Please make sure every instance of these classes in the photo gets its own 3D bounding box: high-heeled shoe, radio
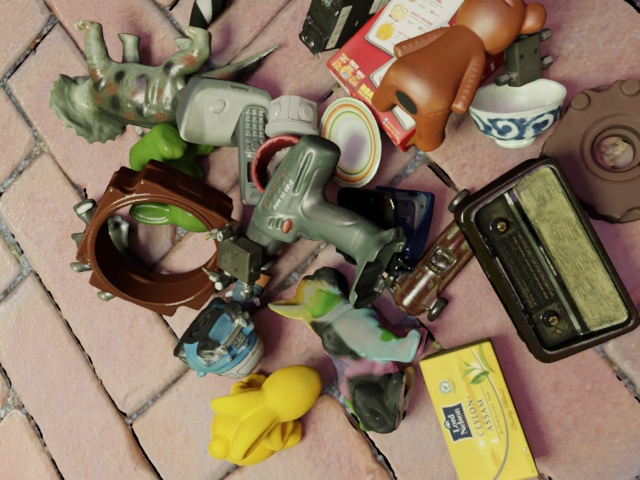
[{"bbox_3d":[-0.103,-0.406,0.865,0.145,0.086,0.248,31,116,-12],"label":"high-heeled shoe"},{"bbox_3d":[0.270,0.026,0.660,0.131,0.073,0.229,-29,92,11],"label":"radio"}]

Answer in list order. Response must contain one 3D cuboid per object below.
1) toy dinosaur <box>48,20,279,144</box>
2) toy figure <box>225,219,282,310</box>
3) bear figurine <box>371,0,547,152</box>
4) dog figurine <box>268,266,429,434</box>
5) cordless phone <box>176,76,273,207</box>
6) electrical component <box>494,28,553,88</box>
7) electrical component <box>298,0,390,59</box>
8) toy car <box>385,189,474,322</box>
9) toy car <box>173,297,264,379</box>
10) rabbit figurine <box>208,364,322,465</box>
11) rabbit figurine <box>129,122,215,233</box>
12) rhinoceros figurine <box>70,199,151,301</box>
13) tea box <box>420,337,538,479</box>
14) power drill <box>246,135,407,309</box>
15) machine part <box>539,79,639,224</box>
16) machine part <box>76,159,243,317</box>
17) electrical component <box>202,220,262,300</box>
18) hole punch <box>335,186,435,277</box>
[{"bbox_3d":[-0.274,-0.243,0.873,0.405,0.131,0.192,8,101,14],"label":"toy dinosaur"},{"bbox_3d":[-0.095,0.034,0.816,0.064,0.057,0.154,21,97,44],"label":"toy figure"},{"bbox_3d":[0.168,-0.226,0.664,0.120,0.132,0.196,43,81,10],"label":"bear figurine"},{"bbox_3d":[0.031,0.144,0.745,0.219,0.108,0.191,17,94,23],"label":"dog figurine"},{"bbox_3d":[-0.139,-0.140,0.803,0.089,0.146,0.184,-6,88,44],"label":"cordless phone"},{"bbox_3d":[0.262,-0.233,0.691,0.094,0.021,0.063,-26,120,-17],"label":"electrical component"},{"bbox_3d":[0.046,-0.327,0.760,0.058,0.134,0.115,54,145,12],"label":"electrical component"},{"bbox_3d":[0.176,0.019,0.734,0.089,0.053,0.202,43,100,19],"label":"toy car"},{"bbox_3d":[-0.131,0.149,0.770,0.103,0.162,0.109,44,62,-20],"label":"toy car"},{"bbox_3d":[-0.076,0.225,0.731,0.173,0.162,0.122,-41,67,28],"label":"rabbit figurine"},{"bbox_3d":[-0.227,-0.080,0.843,0.159,0.121,0.170,-28,93,18],"label":"rabbit figurine"},{"bbox_3d":[-0.354,0.015,0.895,0.112,0.073,0.190,-44,74,12],"label":"rhinoceros figurine"},{"bbox_3d":[0.205,0.222,0.698,0.098,0.068,0.169,-22,80,15],"label":"tea box"},{"bbox_3d":[-0.001,-0.002,0.697,0.207,0.086,0.231,41,119,30],"label":"power drill"},{"bbox_3d":[0.373,-0.110,0.677,0.180,0.056,0.179,-1,87,18],"label":"machine part"},{"bbox_3d":[-0.232,0.002,0.785,0.201,0.087,0.201,27,115,-20],"label":"machine part"},{"bbox_3d":[-0.120,0.027,0.729,0.078,0.045,0.102,36,130,29],"label":"electrical component"},{"bbox_3d":[0.091,-0.019,0.736,0.142,0.092,0.115,13,112,46],"label":"hole punch"}]
